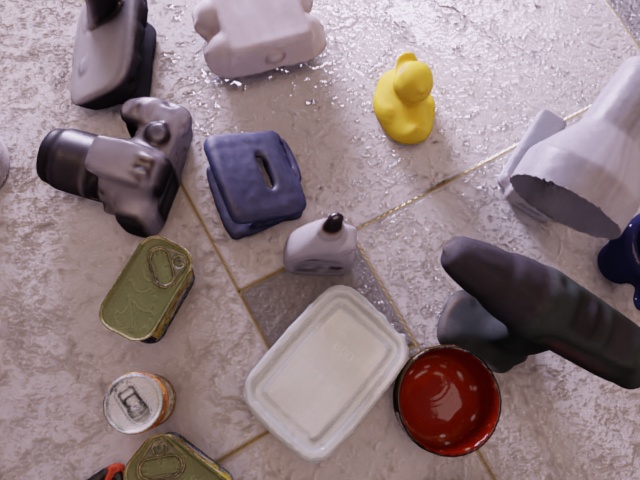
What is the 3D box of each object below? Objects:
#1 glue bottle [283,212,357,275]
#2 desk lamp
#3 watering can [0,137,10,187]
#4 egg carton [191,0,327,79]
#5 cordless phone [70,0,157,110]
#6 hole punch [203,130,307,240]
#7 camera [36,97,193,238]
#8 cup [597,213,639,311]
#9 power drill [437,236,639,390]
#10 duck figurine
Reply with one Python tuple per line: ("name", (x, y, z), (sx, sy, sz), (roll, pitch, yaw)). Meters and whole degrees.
("glue bottle", (0.005, 0.002, 0.582), (0.078, 0.173, 0.037), (4, 75, -6))
("desk lamp", (0.279, -0.091, 0.623), (0.118, 0.213, 0.203), (33, 74, 2))
("watering can", (-0.388, -0.100, 0.542), (0.101, 0.194, 0.173), (21, 74, -2))
("egg carton", (-0.072, -0.253, 0.691), (0.150, 0.069, 0.107), (-19, 79, -12))
("cordless phone", (-0.233, -0.235, 0.603), (0.094, 0.185, 0.147), (-1, 76, -8))
("hole punch", (-0.070, -0.069, 0.632), (0.101, 0.091, 0.108), (-20, 79, -12))
("camera", (-0.220, -0.091, 0.612), (0.137, 0.100, 0.143), (16, 74, -3))
("cup", (0.369, 0.032, 0.666), (0.091, 0.095, 0.118), (20, 74, -2))
("power drill", (0.195, 0.079, 0.571), (0.229, 0.208, 0.076), (25, 74, -1))
("duck figurine", (0.109, -0.174, 0.687), (0.077, 0.086, 0.104), (-9, 77, -10))
